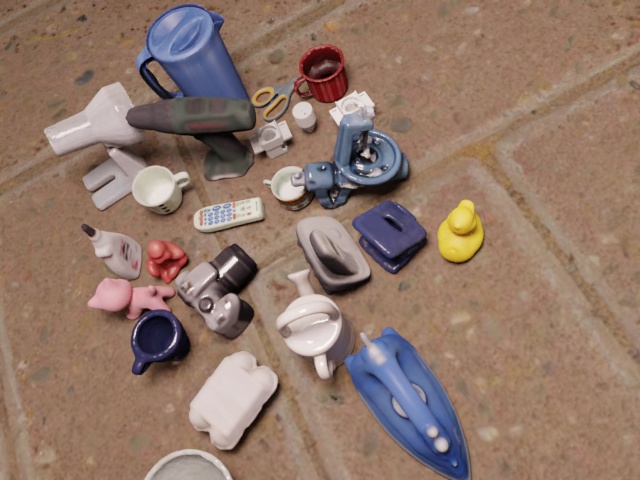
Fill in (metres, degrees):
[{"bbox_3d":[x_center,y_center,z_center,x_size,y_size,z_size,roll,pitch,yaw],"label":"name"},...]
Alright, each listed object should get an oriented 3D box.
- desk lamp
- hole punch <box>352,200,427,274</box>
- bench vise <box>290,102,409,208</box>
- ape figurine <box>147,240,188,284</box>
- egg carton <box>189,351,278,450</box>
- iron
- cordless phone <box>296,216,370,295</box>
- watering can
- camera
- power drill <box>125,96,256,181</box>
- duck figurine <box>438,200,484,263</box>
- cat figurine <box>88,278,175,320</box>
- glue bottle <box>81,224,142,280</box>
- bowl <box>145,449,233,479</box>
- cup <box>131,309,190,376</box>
[{"bbox_3d":[-0.424,-0.187,1.138,0.203,0.214,0.117,-36,63,-3],"label":"desk lamp"},{"bbox_3d":[0.122,-0.016,0.996,0.101,0.091,0.108,-43,64,-7],"label":"hole punch"},{"bbox_3d":[0.049,-0.136,0.995,0.207,0.220,0.121,-32,63,-1],"label":"bench vise"},{"bbox_3d":[-0.295,0.030,1.079,0.077,0.092,0.076,-13,64,8],"label":"ape figurine"},{"bbox_3d":[-0.144,0.264,0.951,0.107,0.069,0.150,31,77,24],"label":"egg carton"},{"bbox_3d":[0.137,0.244,0.849,0.118,0.142,0.257,-37,63,-4],"label":"iron"},{"bbox_3d":[0.009,0.003,0.963,0.094,0.185,0.147,-33,63,-2],"label":"cordless phone"},{"bbox_3d":[-0.015,0.131,0.907,0.101,0.194,0.172,-37,63,-4],"label":"watering can"},{"bbox_3d":[-0.173,0.079,1.022,0.137,0.101,0.142,-45,64,-8],"label":"camera"},{"bbox_3d":[-0.221,-0.198,1.096,0.229,0.209,0.075,-8,65,11],"label":"power drill"},{"bbox_3d":[0.238,-0.019,0.972,0.077,0.086,0.105,17,72,20],"label":"duck figurine"},{"bbox_3d":[-0.348,0.101,1.046,0.127,0.118,0.067,-6,65,11],"label":"cat figurine"},{"bbox_3d":[-0.389,0.012,1.064,0.037,0.173,0.078,-11,64,9],"label":"glue bottle"},{"bbox_3d":[-0.197,0.416,0.893,0.167,0.075,0.167,-5,66,12],"label":"bowl"},{"bbox_3d":[-0.275,0.189,1.002,0.091,0.095,0.118,21,73,22],"label":"cup"}]
